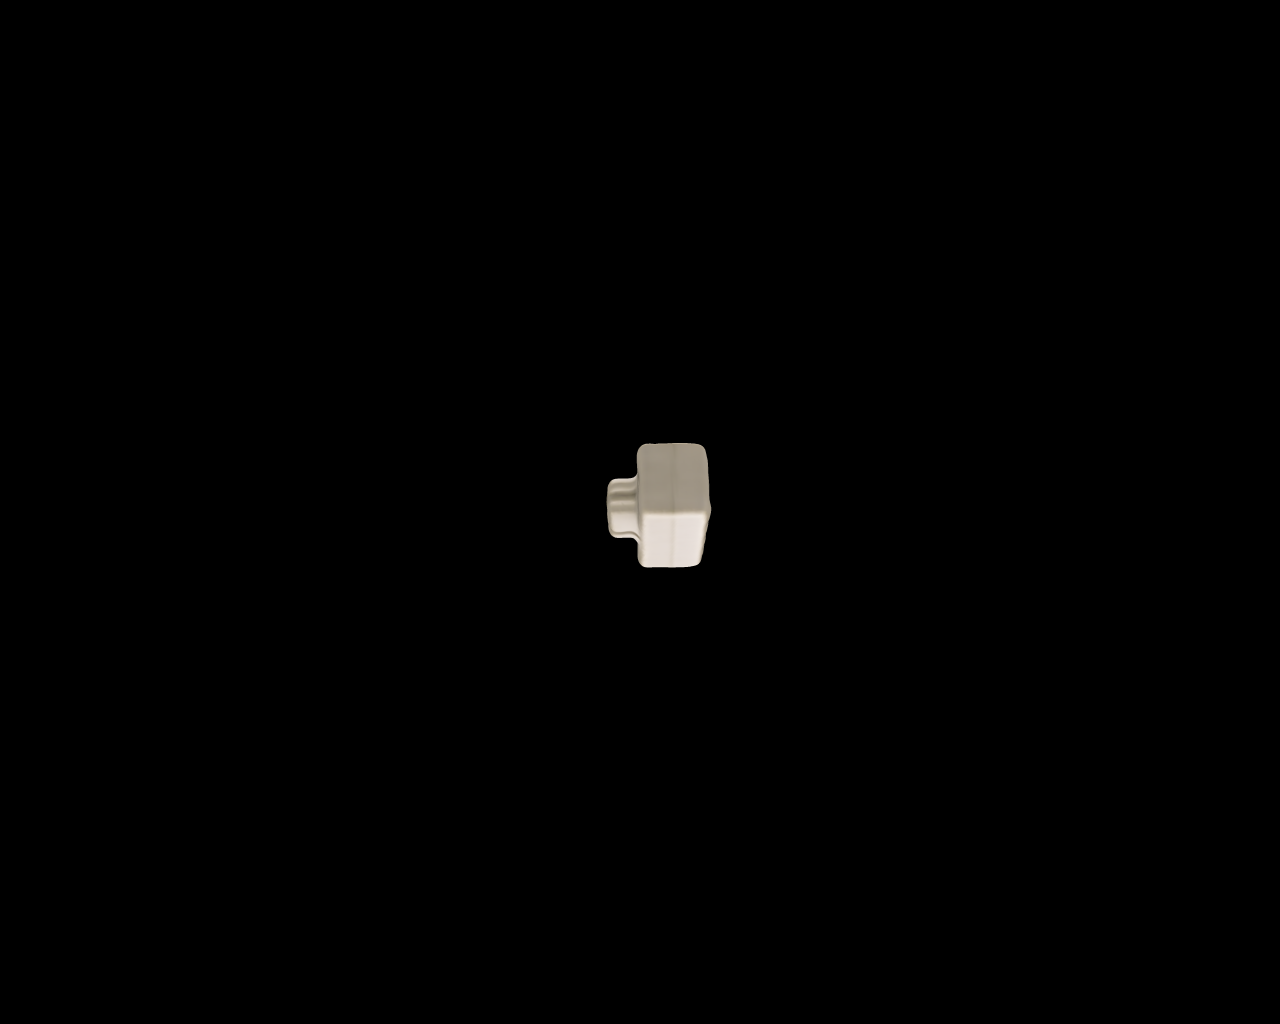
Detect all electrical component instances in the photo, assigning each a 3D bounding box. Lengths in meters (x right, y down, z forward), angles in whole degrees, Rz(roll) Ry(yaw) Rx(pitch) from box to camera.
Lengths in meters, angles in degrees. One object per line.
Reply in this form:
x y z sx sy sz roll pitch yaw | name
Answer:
0.001 -0.003 0.650 0.076 0.047 0.083 0 -25 0 | electrical component
